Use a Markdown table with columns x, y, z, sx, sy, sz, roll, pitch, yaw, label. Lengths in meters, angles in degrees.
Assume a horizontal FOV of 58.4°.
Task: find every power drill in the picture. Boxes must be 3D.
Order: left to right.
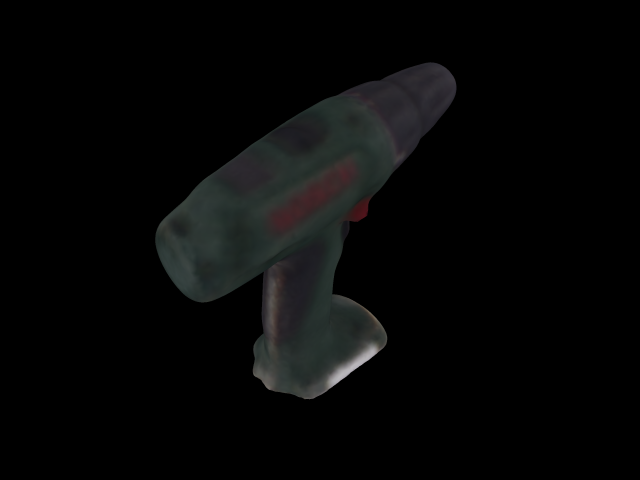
| x | y | z | sx | sy | sz | roll | pitch | yaw | label |
| --- | --- | --- | --- | --- | --- | --- | --- | --- | --- |
| 0.004 | 0.001 | 0.400 | 0.230 | 0.208 | 0.075 | -29 | 46 | -33 | power drill |
